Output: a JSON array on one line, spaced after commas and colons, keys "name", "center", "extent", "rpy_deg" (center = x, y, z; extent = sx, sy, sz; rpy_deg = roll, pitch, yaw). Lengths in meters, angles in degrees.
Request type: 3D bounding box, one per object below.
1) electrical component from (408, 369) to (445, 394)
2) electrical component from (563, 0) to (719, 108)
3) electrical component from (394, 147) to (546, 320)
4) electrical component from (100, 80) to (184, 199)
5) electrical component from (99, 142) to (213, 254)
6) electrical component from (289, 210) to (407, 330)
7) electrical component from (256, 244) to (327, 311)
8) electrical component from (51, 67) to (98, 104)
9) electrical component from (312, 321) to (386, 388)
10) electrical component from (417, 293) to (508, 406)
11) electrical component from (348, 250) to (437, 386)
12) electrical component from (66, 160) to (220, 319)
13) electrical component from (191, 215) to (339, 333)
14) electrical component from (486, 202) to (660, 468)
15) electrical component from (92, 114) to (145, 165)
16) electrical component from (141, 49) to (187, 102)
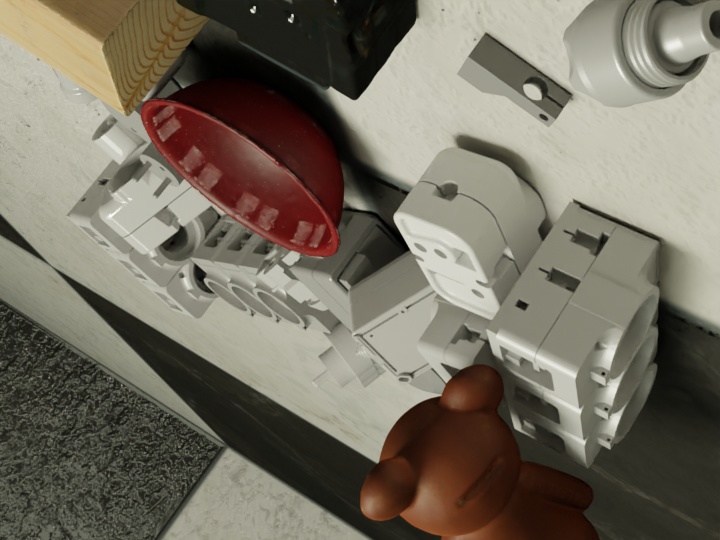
[{"name": "electrical component", "center": [0.050, 0.064, 0.897], "extent": [0.080, 0.051, 0.080], "rpy_deg": [32, 163, 11]}, {"name": "electrical component", "center": [0.109, -0.084, 0.396], "extent": [0.043, 0.043, 0.062], "rpy_deg": [43, 161, -22]}, {"name": "electrical component", "center": [0.067, -0.023, 0.615], "extent": [0.054, 0.059, 0.095], "rpy_deg": [24, 160, 35]}, {"name": "electrical component", "center": [-0.141, -0.088, 0.815], "extent": [0.138, 0.073, 0.052], "rpy_deg": [40, 163, -15]}, {"name": "electrical component", "center": [-0.166, -0.067, 0.885], "extent": [0.059, 0.095, 0.053], "rpy_deg": [45, -159, -29]}, {"name": "electrical component", "center": [0.000, 0.000, 0.802], "extent": [0.061, 0.061, 0.096], "rpy_deg": [12, 152, 53]}, {"name": "electrical component", "center": [-0.036, -0.005, 0.857], "extent": [0.057, 0.058, 0.078], "rpy_deg": [39, 125, -17]}, {"name": "electrical component", "center": [-0.221, -0.159, 0.840], "extent": [0.040, 0.040, 0.046], "rpy_deg": [25, 154, 32]}, {"name": "electrical component", "center": [-0.013, 0.083, 0.988], "extent": [0.052, 0.074, 0.138], "rpy_deg": [52, 176, 12]}, {"name": "electrical component", "center": [0.083, 0.030, 0.675], "extent": [0.056, 0.089, 0.050], "rpy_deg": [17, 155, 47]}, {"name": "electrical component", "center": [0.036, 0.029, 0.748], "extent": [0.061, 0.096, 0.061], "rpy_deg": [46, -159, -32]}, {"name": "electrical component", "center": [-0.186, -0.034, 1.022], "extent": [0.062, 0.089, 0.150], "rpy_deg": [12, 152, 52]}, {"name": "electrical component", "center": [-0.079, 0.005, 0.969], "extent": [0.089, 0.061, 0.150], "rpy_deg": [45, 161, -28]}, {"name": "electrical component", "center": [0.131, 0.044, 0.620], "extent": [0.062, 0.089, 0.150], "rpy_deg": [27, 161, 26]}, {"name": "electrical component", "center": [-0.185, -0.099, 0.922], "extent": [0.081, 0.043, 0.043], "rpy_deg": [44, 161, -27]}, {"name": "electrical component", "center": [-0.166, -0.154, 0.721], "extent": [0.095, 0.053, 0.059], "rpy_deg": [25, 161, 32]}]
